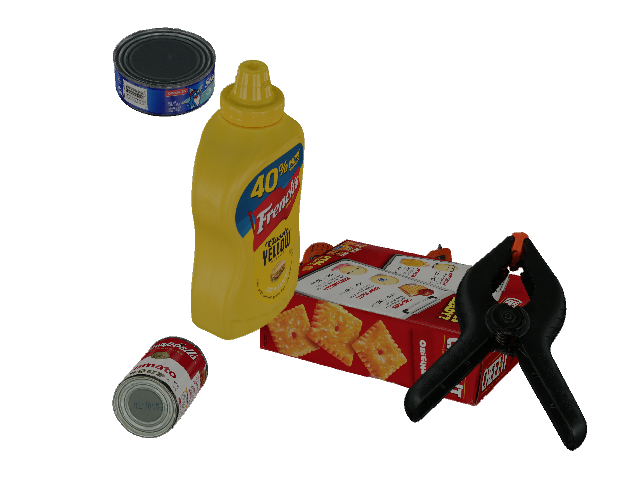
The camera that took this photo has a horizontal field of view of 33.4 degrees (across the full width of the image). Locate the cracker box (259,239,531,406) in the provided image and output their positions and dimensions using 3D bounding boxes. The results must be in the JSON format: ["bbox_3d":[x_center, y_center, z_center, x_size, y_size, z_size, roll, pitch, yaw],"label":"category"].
[{"bbox_3d":[0.076,0.070,0.976,0.214,0.072,0.163,13,21,27],"label":"cracker box"}]

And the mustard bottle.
[{"bbox_3d":[-0.048,-0.031,0.717,0.058,0.192,0.096,24,40,25],"label":"mustard bottle"}]

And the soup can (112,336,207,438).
[{"bbox_3d":[-0.159,0.145,1.064,0.068,0.068,0.102,0,16,11],"label":"soup can"}]

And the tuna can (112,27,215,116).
[{"bbox_3d":[-0.132,-0.143,0.905,0.086,0.034,0.086,3,44,-3],"label":"tuna can"}]

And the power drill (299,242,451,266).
[{"bbox_3d":[0.061,0.057,1.240,0.187,0.057,0.184,1,28,5],"label":"power drill"}]

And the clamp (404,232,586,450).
[{"bbox_3d":[0.121,0.067,0.754,0.120,0.171,0.039,6,-41,0],"label":"clamp"}]
